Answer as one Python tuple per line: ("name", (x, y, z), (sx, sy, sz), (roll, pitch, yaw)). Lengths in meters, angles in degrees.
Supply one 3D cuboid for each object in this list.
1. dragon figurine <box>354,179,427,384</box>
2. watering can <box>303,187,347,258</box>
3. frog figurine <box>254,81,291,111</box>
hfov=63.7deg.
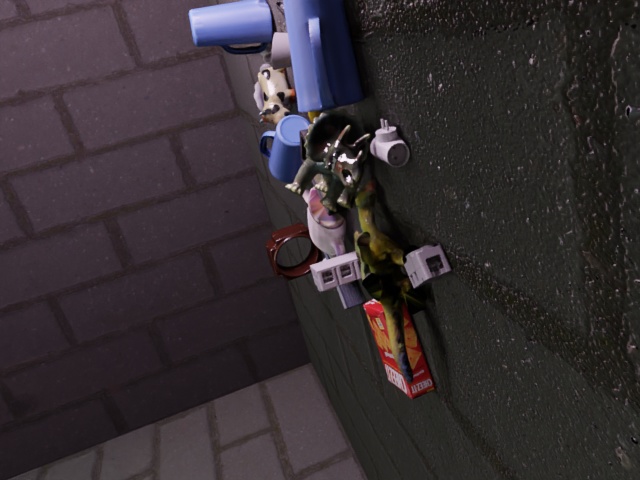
("dragon figurine", (0.130, 0.074, 1.108), (0.244, 0.122, 0.408), (-131, 34, -80))
("watering can", (0.005, -0.077, 1.525), (0.219, 0.104, 0.355), (88, 161, -53))
("frog figurine", (-0.173, -0.478, 1.747), (0.136, 0.124, 0.159), (55, 162, -17))
